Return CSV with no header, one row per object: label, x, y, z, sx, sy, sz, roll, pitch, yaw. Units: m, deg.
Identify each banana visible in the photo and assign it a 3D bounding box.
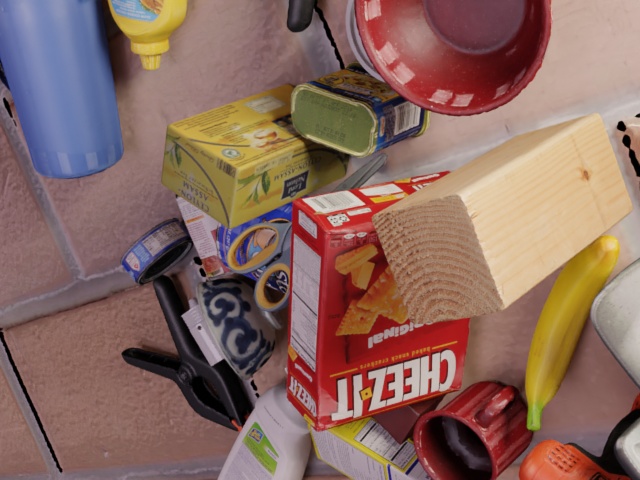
banana,0.215,0.070,0.916,0.037,0.069,0.198,8,119,-9

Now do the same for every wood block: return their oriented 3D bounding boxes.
wood block,0.147,-0.020,0.827,0.090,0.205,0.091,-14,100,46

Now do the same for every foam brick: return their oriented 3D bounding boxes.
foam brick,0.079,0.158,1.094,0.078,0.051,0.053,43,133,18

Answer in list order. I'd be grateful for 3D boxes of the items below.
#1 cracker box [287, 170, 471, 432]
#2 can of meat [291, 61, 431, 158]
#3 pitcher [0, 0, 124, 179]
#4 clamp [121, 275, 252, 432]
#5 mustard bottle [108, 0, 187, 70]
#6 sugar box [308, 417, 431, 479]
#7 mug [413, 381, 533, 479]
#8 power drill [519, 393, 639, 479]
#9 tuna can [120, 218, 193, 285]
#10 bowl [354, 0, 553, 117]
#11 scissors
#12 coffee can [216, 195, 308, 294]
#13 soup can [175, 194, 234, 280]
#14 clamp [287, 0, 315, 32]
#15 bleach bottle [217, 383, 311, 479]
cracker box,0.058,0.056,0.974,0.072,0.164,0.214,43,138,51
can of meat,0.036,-0.119,0.971,0.102,0.083,0.057,23,124,33
pitcher,-0.308,-0.200,1.227,0.149,0.145,0.243,-125,25,-62
clamp,-0.158,0.151,1.324,0.210,0.036,0.165,38,131,20
mustard bottle,-0.183,-0.272,1.118,0.096,0.058,0.192,18,122,29
sugar box,0.070,0.236,1.131,0.176,0.048,0.093,25,147,30
mug,0.153,0.179,1.012,0.093,0.081,0.117,40,133,21
power drill,0.272,0.194,0.832,0.185,0.187,0.057,38,131,25
tuna can,-0.190,0.014,1.250,0.034,0.085,0.086,50,136,9
bowl,0.109,-0.181,0.828,0.162,0.055,0.162,14,121,25
scissors,-0.006,0.001,0.989,0.202,0.016,0.096,-24,76,33
coffee can,-0.020,0.006,1.073,0.140,0.102,0.103,22,124,34
soup can,-0.110,-0.015,1.173,0.069,0.068,0.102,-15,99,46
clamp,-0.011,-0.275,0.970,0.120,0.039,0.172,56,136,4
bleach bottle,-0.054,0.258,1.263,0.103,0.067,0.251,41,131,19
